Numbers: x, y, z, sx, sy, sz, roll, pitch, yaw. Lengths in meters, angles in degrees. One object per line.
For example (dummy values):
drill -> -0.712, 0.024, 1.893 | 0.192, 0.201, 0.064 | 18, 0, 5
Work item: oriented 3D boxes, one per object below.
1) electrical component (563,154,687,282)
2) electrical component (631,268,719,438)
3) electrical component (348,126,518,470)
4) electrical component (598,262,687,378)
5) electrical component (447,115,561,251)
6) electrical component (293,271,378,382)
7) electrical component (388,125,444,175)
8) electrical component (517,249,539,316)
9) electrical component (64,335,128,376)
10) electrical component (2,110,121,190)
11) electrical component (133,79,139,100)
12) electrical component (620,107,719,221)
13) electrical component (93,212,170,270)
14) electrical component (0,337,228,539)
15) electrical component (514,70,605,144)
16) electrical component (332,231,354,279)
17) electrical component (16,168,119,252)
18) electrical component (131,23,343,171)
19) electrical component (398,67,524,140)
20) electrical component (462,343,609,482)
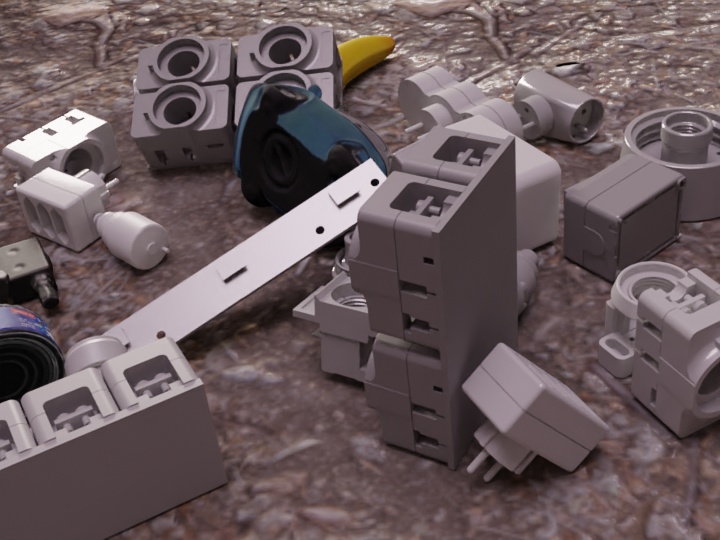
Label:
electrical component -> 0.206, -0.046, 0.834 | 0.096, 0.061, 0.061 | -31, 43, -28
electrical component -> 0.211, 0.055, 0.678 | 0.050, 0.089, 0.055 | -22, 40, -19
electrical component -> 0.050, 0.017, 0.674 | 0.060, 0.186, 0.105 | 15, 42, 26
electrical component -> 0.201, 0.032, 0.737 | 0.078, 0.057, 0.058 | -24, 40, -21
electrical component -> 0.102, -0.066, 0.864 | 0.057, 0.078, 0.113 | -23, 40, -24
electrical component -> -0.001, 0.041, 0.750 | 0.081, 0.063, 0.042 | 13, 30, 25
electrical component -> 0.061, -0.046, 0.816 | 0.048, 0.099, 0.099 | -29, 68, -20
electrical component -> 0.111, 0.005, 0.798 | 0.048, 0.048, 0.062 | 18, 37, 29
electrical component -> -0.175, 0.079, 0.735 | 0.045, 0.045, 0.055 | -17, 56, -13
electrical component -> -0.272, -0.103, 0.994 | 0.056, 0.050, 0.089 | 24, 47, 34
electrical component -> -0.192, -0.172, 1.081 | 0.065, 0.044, 0.044 | -4, 37, -4
electrical component -> 0.268, -0.096, 0.889 | 0.108, 0.060, 0.108 | -4, 37, 3
electrical component -> -0.194, -0.029, 0.894 | 0.078, 0.040, 0.040 | 26, 48, 36
electrical component -> -0.169, 0.113, 0.663 | 0.150, 0.089, 0.061 | -22, 40, -19
electrical component -> 0.167, -0.143, 0.981 | 0.079, 0.044, 0.077 | -26, 41, -23
electrical component -> 0.000, 0.000, 0.806 | 0.043, 0.062, 0.043 | -4, 37, 3
electrical component -> -0.245, -0.062, 0.940 | 0.066, 0.047, 0.077 | 20, 45, 31
electrical component -> -0.113, -0.162, 0.999 | 0.186, 0.060, 0.105 | -5, 61, 8
electrical component -> 0.076, -0.135, 0.979 | 0.074, 0.052, 0.138 | -27, 41, -24
electrical component -> 0.096, 0.099, 0.661 | 0.075, 0.083, 0.047 | -50, 43, 7
